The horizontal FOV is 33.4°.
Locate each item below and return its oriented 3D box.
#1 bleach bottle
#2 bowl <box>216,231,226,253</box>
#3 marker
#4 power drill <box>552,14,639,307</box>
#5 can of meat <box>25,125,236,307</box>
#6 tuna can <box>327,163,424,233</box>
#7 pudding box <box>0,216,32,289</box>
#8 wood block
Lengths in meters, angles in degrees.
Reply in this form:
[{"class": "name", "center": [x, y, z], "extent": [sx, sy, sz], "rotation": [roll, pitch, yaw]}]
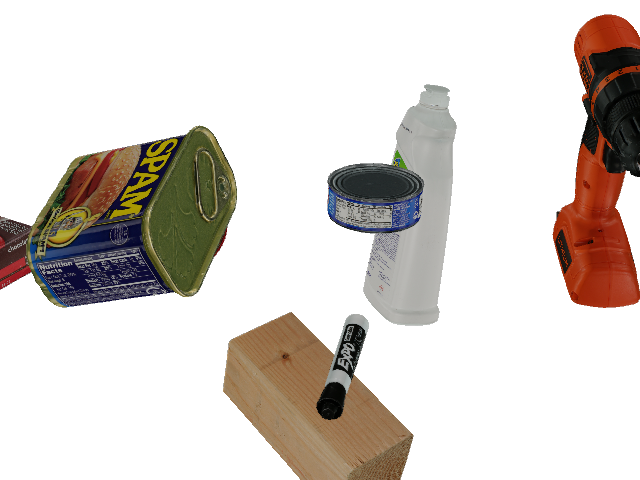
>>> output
[{"class": "bleach bottle", "center": [0.106, -0.041, 1.157], "extent": [0.068, 0.251, 0.103], "rotation": [1, 22, -23]}, {"class": "bowl", "center": [-0.174, -0.022, 1.034], "extent": [0.162, 0.055, 0.162], "rotation": [-5, 41, 4]}, {"class": "marker", "center": [0.017, 0.091, 0.776], "extent": [0.020, 0.020, 0.121], "rotation": [0, 26, 13]}, {"class": "power drill", "center": [0.212, -0.045, 0.765], "extent": [0.057, 0.188, 0.184], "rotation": [2, 36, 3]}, {"class": "can of meat", "center": [-0.104, -0.012, 0.591], "extent": [0.084, 0.057, 0.102], "rotation": [-9, 38, 24]}, {"class": "tuna can", "center": [0.049, -0.038, 0.950], "extent": [0.086, 0.034, 0.086], "rotation": [1, 25, -1]}, {"class": "pudding box", "center": [-0.272, 0.010, 0.757], "extent": [0.114, 0.039, 0.089], "rotation": [14, 30, 29]}, {"class": "wood block", "center": [-0.007, 0.185, 1.148], "extent": [0.090, 0.090, 0.206], "rotation": [-23, 51, -32]}]
